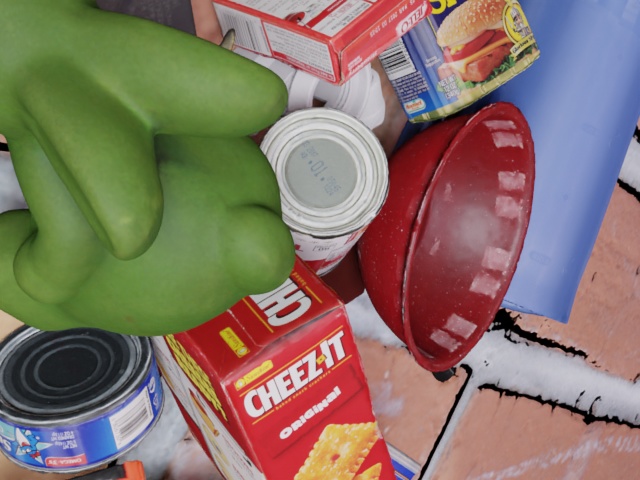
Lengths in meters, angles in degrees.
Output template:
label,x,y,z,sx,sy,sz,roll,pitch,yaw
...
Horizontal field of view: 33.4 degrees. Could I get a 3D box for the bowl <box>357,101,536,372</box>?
label,x,y,z,sx,sy,sz,roll,pitch,yaw
bowl,0.068,-0.007,0.628,0.161,0.055,0.162,-34,133,-47

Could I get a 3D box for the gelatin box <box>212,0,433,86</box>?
label,x,y,z,sx,sy,sz,roll,pitch,yaw
gelatin box,0.001,-0.120,0.551,0.073,0.089,0.030,-42,140,-27

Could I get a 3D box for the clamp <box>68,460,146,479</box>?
label,x,y,z,sx,sy,sz,roll,pitch,yaw
clamp,-0.158,0.155,0.518,0.172,0.039,0.120,-38,153,25

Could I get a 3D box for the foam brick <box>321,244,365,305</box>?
label,x,y,z,sx,sy,sz,roll,pitch,yaw
foam brick,-0.004,0.001,0.657,0.052,0.051,0.078,-26,131,-42

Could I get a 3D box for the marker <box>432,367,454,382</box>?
label,x,y,z,sx,sy,sz,roll,pitch,yaw
marker,0.082,0.085,0.851,0.020,0.020,0.121,-55,145,-11

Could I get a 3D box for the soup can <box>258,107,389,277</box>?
label,x,y,z,sx,sy,sz,roll,pitch,yaw
soup can,-0.006,-0.021,0.554,0.068,0.068,0.102,-51,178,-16

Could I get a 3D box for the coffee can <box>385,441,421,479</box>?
label,x,y,z,sx,sy,sz,roll,pitch,yaw
coffee can,-0.011,0.185,0.725,0.140,0.103,0.102,-57,145,-8

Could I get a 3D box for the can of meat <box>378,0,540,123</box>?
label,x,y,z,sx,sy,sz,roll,pitch,yaw
can of meat,0.077,-0.127,0.640,0.101,0.058,0.084,-34,103,-34

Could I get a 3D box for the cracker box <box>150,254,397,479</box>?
label,x,y,z,sx,sy,sz,roll,pitch,yaw
cracker box,-0.035,0.071,0.559,0.072,0.164,0.213,-32,137,-16

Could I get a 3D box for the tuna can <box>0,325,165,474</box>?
label,x,y,z,sx,sy,sz,roll,pitch,yaw
tuna can,-0.121,0.072,0.526,0.086,0.086,0.034,-34,135,-34

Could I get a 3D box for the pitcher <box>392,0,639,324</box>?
label,x,y,z,sx,sy,sz,roll,pitch,yaw
pitcher,0.146,-0.075,0.743,0.243,0.145,0.149,-68,165,2
